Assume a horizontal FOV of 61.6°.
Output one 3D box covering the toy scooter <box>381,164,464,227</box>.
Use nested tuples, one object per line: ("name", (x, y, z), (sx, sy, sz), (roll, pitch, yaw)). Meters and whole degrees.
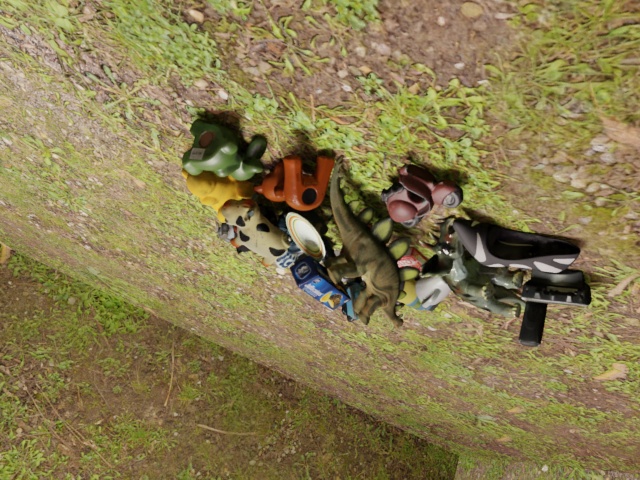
("toy scooter", (0.187, -0.097, 1.093), (0.135, 0.075, 0.184), (33, 149, -23))

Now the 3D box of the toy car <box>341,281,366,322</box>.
("toy car", (0.115, 0.173, 1.546), (0.103, 0.109, 0.161), (-6, 177, -5))

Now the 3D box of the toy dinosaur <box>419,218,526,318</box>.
("toy dinosaur", (0.374, 0.101, 1.300), (0.192, 0.131, 0.404), (17, 164, 43))

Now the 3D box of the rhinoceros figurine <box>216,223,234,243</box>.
("rhinoceros figurine", (-0.241, -0.057, 1.459), (0.073, 0.112, 0.190), (-6, 148, -23))

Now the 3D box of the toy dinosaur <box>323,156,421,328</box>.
("toy dinosaur", (0.107, 0.034, 1.231), (0.470, 0.198, 0.105), (57, 178, -29))

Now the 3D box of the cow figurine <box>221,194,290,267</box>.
("cow figurine", (-0.152, -0.028, 1.277), (0.194, 0.085, 0.127), (38, 129, -27))

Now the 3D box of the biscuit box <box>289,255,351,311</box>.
("biscuit box", (0.004, 0.106, 1.284), (0.059, 0.063, 0.202), (-31, 148, 12))

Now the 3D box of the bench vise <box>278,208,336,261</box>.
("bench vise", (-0.010, 0.003, 1.359), (0.224, 0.129, 0.240), (-2, 129, 53))

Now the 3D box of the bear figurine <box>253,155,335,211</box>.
("bear figurine", (-0.065, -0.137, 1.191), (0.120, 0.131, 0.196), (-3, -160, -29))

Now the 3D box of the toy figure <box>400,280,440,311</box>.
("toy figure", (0.250, 0.145, 1.497), (0.180, 0.089, 0.082), (34, 145, -19))

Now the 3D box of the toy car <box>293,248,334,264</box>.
("toy car", (-0.025, 0.041, 1.544), (0.073, 0.056, 0.202), (35, 151, -12))

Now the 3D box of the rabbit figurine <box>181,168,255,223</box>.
("rabbit figurine", (-0.257, -0.138, 1.280), (0.162, 0.122, 0.173), (51, -165, 15))

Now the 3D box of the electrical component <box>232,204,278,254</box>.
("electrical component", (-0.169, -0.032, 1.388), (0.115, 0.058, 0.134), (-15, 143, -13))

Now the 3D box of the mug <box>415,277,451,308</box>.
("mug", (0.303, 0.122, 1.403), (0.081, 0.109, 0.107), (39, 144, 3))

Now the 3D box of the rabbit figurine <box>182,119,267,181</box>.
("rabbit figurine", (-0.191, -0.190, 1.192), (0.159, 0.121, 0.170), (-2, 164, 28))

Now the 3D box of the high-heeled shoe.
("high-heeled shoe", (0.410, 0.004, 1.120), (0.248, 0.086, 0.145), (26, 150, -18))

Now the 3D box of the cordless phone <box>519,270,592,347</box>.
("cordless phone", (0.525, 0.160, 1.210), (0.147, 0.184, 0.088), (5, 145, 31))

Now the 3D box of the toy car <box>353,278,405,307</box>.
("toy car", (0.170, 0.152, 1.614), (0.202, 0.053, 0.089), (3, 128, 30))
